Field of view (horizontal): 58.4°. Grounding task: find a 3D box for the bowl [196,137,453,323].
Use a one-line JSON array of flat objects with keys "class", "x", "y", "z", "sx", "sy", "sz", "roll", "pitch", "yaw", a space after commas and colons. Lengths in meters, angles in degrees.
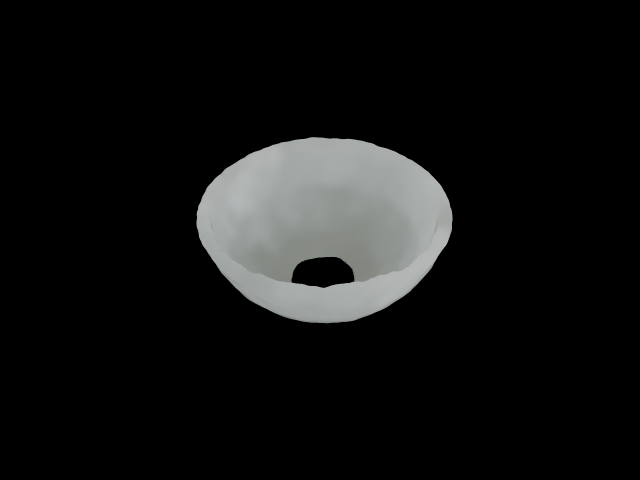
[{"class": "bowl", "x": 0.004, "y": 0.001, "z": 0.400, "sx": 0.167, "sy": 0.075, "sz": 0.167, "roll": 0, "pitch": 42, "yaw": 0}]
